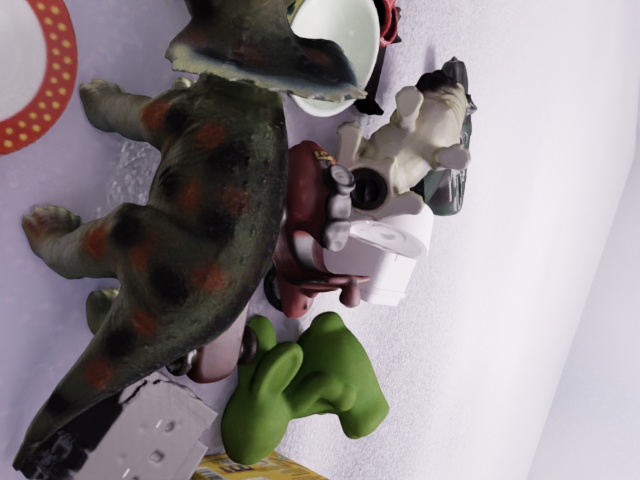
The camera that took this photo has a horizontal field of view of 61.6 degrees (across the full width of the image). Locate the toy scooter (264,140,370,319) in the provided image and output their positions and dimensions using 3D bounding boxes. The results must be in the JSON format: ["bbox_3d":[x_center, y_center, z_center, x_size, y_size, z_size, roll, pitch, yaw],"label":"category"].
[{"bbox_3d":[-0.001,-0.002,0.522,0.075,0.135,0.183,-1,103,-34],"label":"toy scooter"}]

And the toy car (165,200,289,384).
[{"bbox_3d":[-0.087,0.034,0.490,0.089,0.053,0.202,3,103,-44],"label":"toy car"}]

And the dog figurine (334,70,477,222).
[{"bbox_3d":[0.098,-0.111,0.630,0.121,0.172,0.190,59,26,-10],"label":"dog figurine"}]

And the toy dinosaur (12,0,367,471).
[{"bbox_3d":[-0.086,-0.017,0.358,0.131,0.192,0.404,16,87,-53],"label":"toy dinosaur"}]

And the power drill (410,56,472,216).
[{"bbox_3d":[0.153,-0.122,0.761,0.207,0.086,0.231,-45,137,-47],"label":"power drill"}]

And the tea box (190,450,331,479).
[{"bbox_3d":[-0.072,0.268,0.550,0.169,0.098,0.068,28,77,-52],"label":"tea box"}]

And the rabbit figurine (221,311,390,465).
[{"bbox_3d":[-0.028,0.161,0.566,0.170,0.121,0.158,-29,121,-29],"label":"rabbit figurine"}]

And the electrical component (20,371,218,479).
[{"bbox_3d":[-0.151,0.166,0.442,0.115,0.058,0.134,-57,140,-23],"label":"electrical component"}]

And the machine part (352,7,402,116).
[{"bbox_3d":[0.066,-0.219,0.636,0.084,0.039,0.138,3,96,-63],"label":"machine part"}]
